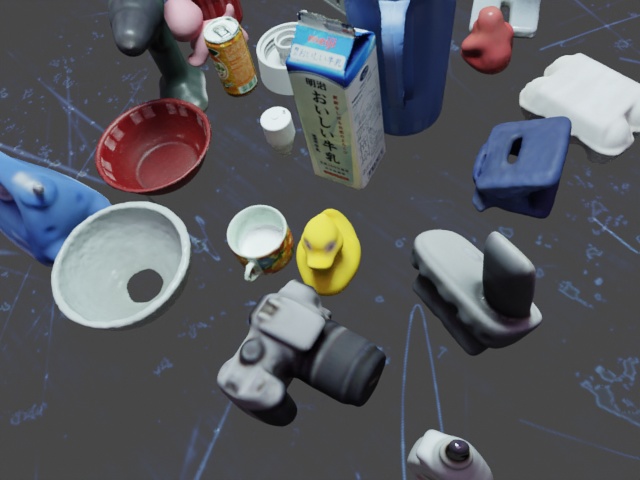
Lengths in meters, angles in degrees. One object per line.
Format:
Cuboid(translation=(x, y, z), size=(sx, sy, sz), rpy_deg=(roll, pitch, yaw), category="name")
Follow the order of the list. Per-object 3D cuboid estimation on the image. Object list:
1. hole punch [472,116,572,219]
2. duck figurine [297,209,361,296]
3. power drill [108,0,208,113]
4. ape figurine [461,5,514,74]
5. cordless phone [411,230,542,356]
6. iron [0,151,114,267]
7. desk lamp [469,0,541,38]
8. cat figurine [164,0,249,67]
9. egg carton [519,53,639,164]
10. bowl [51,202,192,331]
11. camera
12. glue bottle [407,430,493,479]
Cuboid(translation=(0.236, -0.091, 0.677), size=(0.101, 0.091, 0.109), rpy_deg=(14, 63, 17), category="hole punch")
Cuboid(translation=(0.006, 0.002, 0.663), size=(0.077, 0.086, 0.104), rpy_deg=(3, 60, 11), category="duck figurine")
Cuboid(translation=(-0.223, -0.268, 0.788), size=(0.075, 0.209, 0.229), rpy_deg=(-15, 58, 1), category="power drill")
Cuboid(translation=(0.233, -0.282, 0.789), size=(0.077, 0.092, 0.076), rpy_deg=(-11, 59, 3), category="ape figurine")
Cuboid(translation=(0.156, 0.024, 0.567), size=(0.094, 0.185, 0.147), rpy_deg=(-37, 61, -12), category="cordless phone")
Cuboid(translation=(-0.396, -0.072, 0.740), size=(0.257, 0.142, 0.119), rpy_deg=(26, 67, 22), category="iron")
Cuboid(translation=(0.281, -0.435, 0.801), size=(0.117, 0.214, 0.203), rpy_deg=(8, 61, 14), category="desk lamp")
Cuboid(translation=(-0.184, -0.328, 0.870), size=(0.127, 0.118, 0.067), rpy_deg=(-4, 59, 7), category="cat figurine")
Cuboid(translation=(0.333, -0.166, 0.718), size=(0.107, 0.069, 0.150), rpy_deg=(-41, 62, -15), category="egg carton")
Cuboid(translation=(-0.224, 0.041, 0.684), size=(0.167, 0.075, 0.167), rpy_deg=(-4, 59, 7), category="bowl")
Cuboid(translation=(-0.013, 0.124, 0.585), size=(0.136, 0.101, 0.143), rpy_deg=(24, 66, 22), category="camera")
Cuboid(translation=(0.111, 0.190, 0.483), size=(0.078, 0.173, 0.037), rpy_deg=(25, 67, 22), category="glue bottle")
